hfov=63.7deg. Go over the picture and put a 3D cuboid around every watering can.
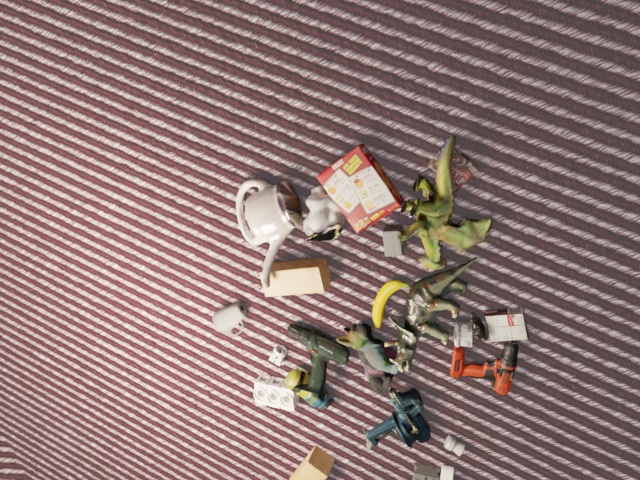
[{"bbox_3d":[-0.149,-0.041,1.618,0.222,0.104,0.350,-24,80,26],"label":"watering can"}]

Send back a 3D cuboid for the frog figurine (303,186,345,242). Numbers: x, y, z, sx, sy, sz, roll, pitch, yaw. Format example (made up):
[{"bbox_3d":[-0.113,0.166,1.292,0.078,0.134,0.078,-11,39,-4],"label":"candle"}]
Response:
[{"bbox_3d":[0.005,-0.080,1.590,0.135,0.122,0.162,-33,59,33],"label":"frog figurine"}]

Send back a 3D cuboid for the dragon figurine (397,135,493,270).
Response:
[{"bbox_3d":[0.367,-0.073,1.450,0.242,0.125,0.402,23,122,-6],"label":"dragon figurine"}]
